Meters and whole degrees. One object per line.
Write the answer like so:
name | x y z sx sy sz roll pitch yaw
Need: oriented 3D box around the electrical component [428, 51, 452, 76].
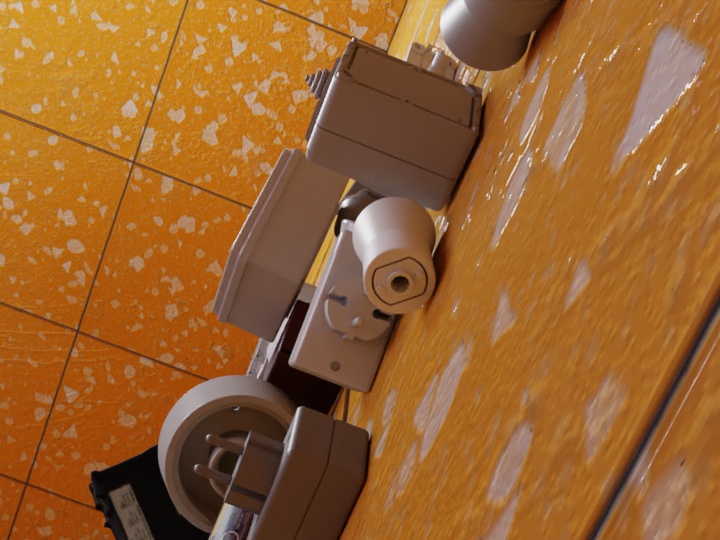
electrical component | 0.049 -0.128 0.777 0.035 0.035 0.061 -88 21 -76

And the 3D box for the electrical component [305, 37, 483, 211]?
electrical component | 0.012 -0.079 0.589 0.061 0.096 0.061 -75 7 -59

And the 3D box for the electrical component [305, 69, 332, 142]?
electrical component | 0.005 -0.121 0.906 0.050 0.089 0.055 115 174 -46

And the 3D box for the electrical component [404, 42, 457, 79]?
electrical component | 0.044 -0.136 0.831 0.081 0.042 0.063 -74 11 -46

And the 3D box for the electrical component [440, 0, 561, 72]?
electrical component | 0.065 -0.124 0.492 0.055 0.045 0.045 123 167 -67

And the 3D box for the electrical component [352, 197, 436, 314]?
electrical component | 0.019 -0.006 0.539 0.065 0.044 0.044 -92 23 -67

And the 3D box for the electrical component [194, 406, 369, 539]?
electrical component | -0.043 0.104 0.532 0.047 0.077 0.065 -81 13 -69

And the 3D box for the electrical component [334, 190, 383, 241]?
electrical component | 0.000 -0.027 0.835 0.043 0.043 0.062 117 171 -53

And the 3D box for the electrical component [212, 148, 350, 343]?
electrical component | -0.061 -0.018 0.819 0.108 0.056 0.108 118 176 -57

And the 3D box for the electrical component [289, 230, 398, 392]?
electrical component | -0.002 0.023 0.610 0.076 0.047 0.083 141 150 -80

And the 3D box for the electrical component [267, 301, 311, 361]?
electrical component | -0.042 0.059 0.871 0.055 0.055 0.047 -74 11 -49

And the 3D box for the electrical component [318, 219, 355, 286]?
electrical component | 0.000 0.000 0.700 0.045 0.045 0.055 -165 96 -85

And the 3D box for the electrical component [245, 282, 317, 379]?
electrical component | -0.064 0.080 0.987 0.150 0.062 0.089 121 170 -64

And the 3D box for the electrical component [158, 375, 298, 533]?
electrical component | -0.085 0.131 0.741 0.060 0.108 0.108 -154 85 -79
